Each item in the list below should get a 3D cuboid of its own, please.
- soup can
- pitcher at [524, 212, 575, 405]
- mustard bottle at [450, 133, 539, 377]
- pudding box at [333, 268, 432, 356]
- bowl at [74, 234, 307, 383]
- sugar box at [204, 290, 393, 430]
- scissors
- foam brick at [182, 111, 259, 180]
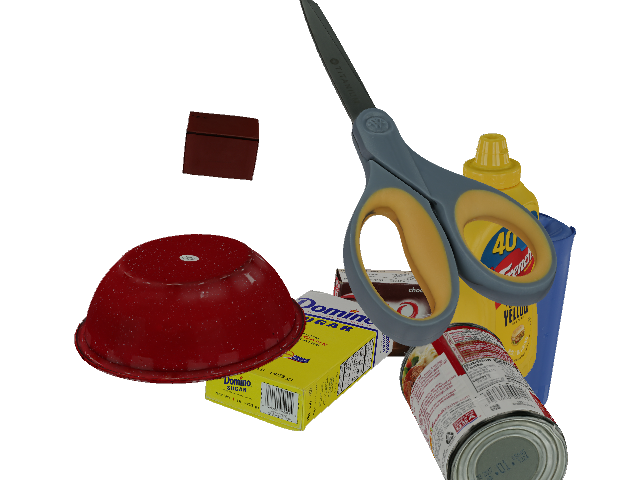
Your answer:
[{"bbox_3d":[0.090,0.099,0.602,0.068,0.068,0.102,0,23,-11],"label":"soup can"},{"bbox_3d":[0.229,0.090,1.327,0.149,0.243,0.144,7,19,16],"label":"pitcher"},{"bbox_3d":[0.126,0.015,0.790,0.058,0.192,0.096,17,29,41],"label":"mustard bottle"},{"bbox_3d":[0.068,0.077,1.140,0.113,0.090,0.039,1,27,-11],"label":"pudding box"},{"bbox_3d":[-0.091,0.037,0.738,0.162,0.055,0.162,-2,21,0],"label":"bowl"},{"bbox_3d":[-0.012,0.097,0.919,0.093,0.048,0.176,16,26,24],"label":"sugar box"},{"bbox_3d":[0.044,-0.040,0.467,0.096,0.202,0.016,3,-40,-10],"label":"scissors"},{"bbox_3d":[-0.107,-0.102,1.151,0.078,0.051,0.053,6,31,-5],"label":"foam brick"}]
